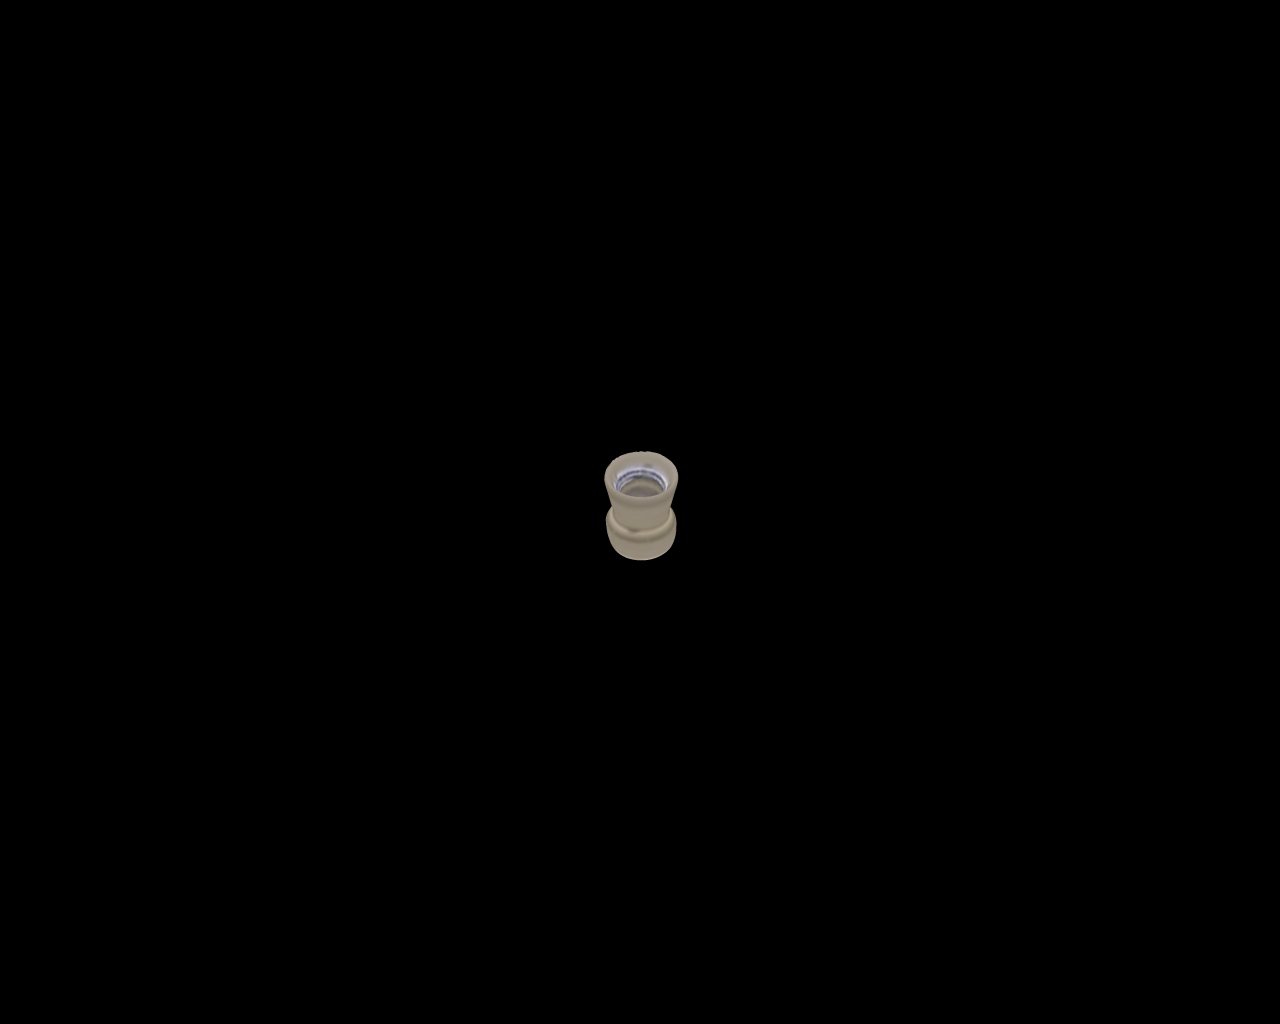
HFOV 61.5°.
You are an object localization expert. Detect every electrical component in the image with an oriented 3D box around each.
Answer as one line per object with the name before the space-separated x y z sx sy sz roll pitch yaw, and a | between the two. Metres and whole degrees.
electrical component | 0.001 -0.003 0.650 0.045 0.055 0.045 0 43 0
